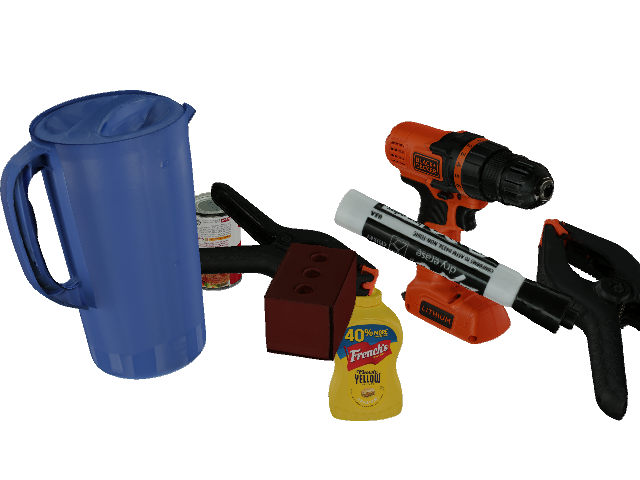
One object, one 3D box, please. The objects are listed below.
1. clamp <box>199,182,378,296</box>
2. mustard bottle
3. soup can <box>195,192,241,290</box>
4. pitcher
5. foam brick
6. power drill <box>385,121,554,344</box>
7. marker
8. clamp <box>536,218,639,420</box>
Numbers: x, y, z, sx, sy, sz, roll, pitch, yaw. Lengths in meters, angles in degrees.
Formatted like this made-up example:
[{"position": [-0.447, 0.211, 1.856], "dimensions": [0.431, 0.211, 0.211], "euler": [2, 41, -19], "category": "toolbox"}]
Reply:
[{"position": [-0.047, 0.016, 1.094], "dimensions": [0.210, 0.036, 0.164], "euler": [22, 34, 8], "category": "clamp"}, {"position": [0.059, 0.137, 1.382], "dimensions": [0.096, 0.192, 0.058], "euler": [-2, 18, -3], "category": "mustard bottle"}, {"position": [-0.130, 0.000, 1.295], "dimensions": [0.068, 0.102, 0.068], "euler": [1, 26, 0], "category": "soup can"}, {"position": [-0.177, 0.001, 0.938], "dimensions": [0.149, 0.243, 0.145], "euler": [-4, 26, 3], "category": "pitcher"}, {"position": [-0.006, 0.044, 0.794], "dimensions": [0.053, 0.051, 0.078], "euler": [6, 33, 12], "category": "foam brick"}, {"position": [0.133, -0.005, 0.960], "dimensions": [0.057, 0.188, 0.185], "euler": [-18, 28, -32], "category": "power drill"}, {"position": [0.063, 0.010, 0.496], "dimensions": [0.121, 0.020, 0.020], "euler": [27, 7, 15], "category": "marker"}, {"position": [0.214, 0.047, 0.741], "dimensions": [0.120, 0.039, 0.171], "euler": [-3, 45, -19], "category": "clamp"}]
